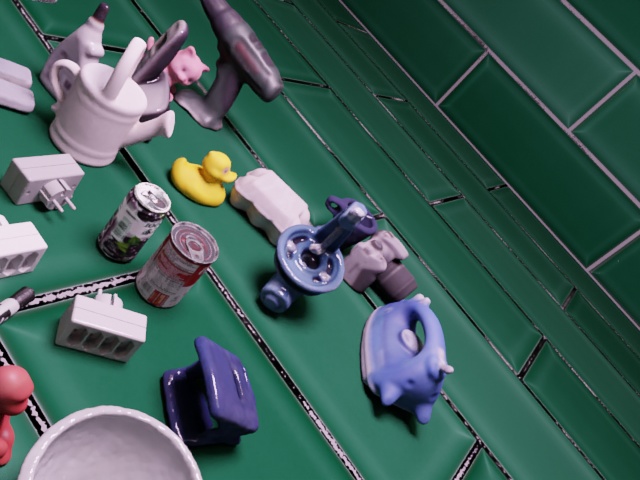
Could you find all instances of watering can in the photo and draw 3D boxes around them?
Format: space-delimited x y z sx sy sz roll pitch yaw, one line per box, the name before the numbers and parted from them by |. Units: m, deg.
watering can | -0.295 -0.204 0.827 0.173 0.193 0.100 19 37 -38

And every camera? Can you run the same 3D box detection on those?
camera | 0.129 0.058 1.132 0.136 0.100 0.143 50 29 10

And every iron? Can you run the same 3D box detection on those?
iron | 0.153 0.170 0.972 0.119 0.141 0.258 31 31 -23

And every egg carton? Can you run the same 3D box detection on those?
egg carton | -0.088 -0.062 1.039 0.150 0.069 0.107 43 28 -2

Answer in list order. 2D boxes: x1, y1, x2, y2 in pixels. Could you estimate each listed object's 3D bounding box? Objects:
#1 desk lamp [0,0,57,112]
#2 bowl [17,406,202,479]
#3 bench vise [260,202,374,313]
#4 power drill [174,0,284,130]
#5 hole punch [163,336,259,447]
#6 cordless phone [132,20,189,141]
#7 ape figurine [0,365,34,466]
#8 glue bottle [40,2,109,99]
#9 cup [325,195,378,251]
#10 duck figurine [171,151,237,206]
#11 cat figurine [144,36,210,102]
desk lamp | -0.444 -0.302 0.741 0.204 0.213 0.117 13 41 -44
bowl | -0.190 0.238 0.503 0.168 0.074 0.167 32 31 -22
bench vise | -0.001 -0.003 0.917 0.122 0.219 0.207 34 30 -19
power drill | -0.191 -0.332 1.117 0.230 0.208 0.076 43 28 -3
hole punch | -0.116 0.174 0.667 0.101 0.091 0.108 15 40 -42
cordless phone | -0.278 -0.272 0.949 0.094 0.184 0.147 22 36 -36
ape figurine | -0.279 0.143 0.494 0.076 0.092 0.078 37 29 -13
glue bottle | -0.362 -0.286 0.870 0.078 0.173 0.037 48 28 8
cup | 0.042 -0.029 1.140 0.118 0.094 0.091 34 30 -18
duck figurine | -0.189 -0.114 0.959 0.105 0.086 0.077 29 32 -26
cat figurine | -0.283 -0.336 1.097 0.128 0.117 0.067 31 31 -23
